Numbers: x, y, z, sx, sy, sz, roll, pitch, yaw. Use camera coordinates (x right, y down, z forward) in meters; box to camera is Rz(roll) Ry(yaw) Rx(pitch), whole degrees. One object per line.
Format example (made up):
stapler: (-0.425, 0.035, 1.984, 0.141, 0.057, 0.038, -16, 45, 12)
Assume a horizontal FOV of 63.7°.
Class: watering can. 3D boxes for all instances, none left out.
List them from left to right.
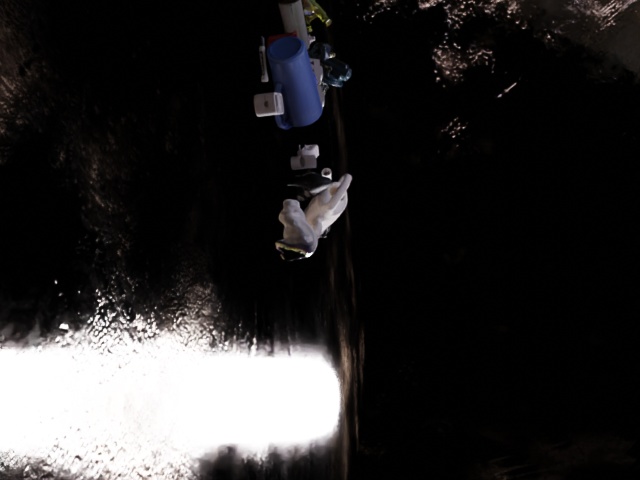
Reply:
watering can: (0.005, -0.085, 1.682, 0.220, 0.104, 0.355, -47, -171, 47)

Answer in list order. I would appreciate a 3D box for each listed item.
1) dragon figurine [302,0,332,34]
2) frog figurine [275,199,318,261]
dragon figurine: (-0.058, -0.951, 2.022, 0.413, 0.122, 0.242, -49, 117, -79)
frog figurine: (-0.060, -0.033, 1.434, 0.135, 0.122, 0.162, 42, 53, -49)
